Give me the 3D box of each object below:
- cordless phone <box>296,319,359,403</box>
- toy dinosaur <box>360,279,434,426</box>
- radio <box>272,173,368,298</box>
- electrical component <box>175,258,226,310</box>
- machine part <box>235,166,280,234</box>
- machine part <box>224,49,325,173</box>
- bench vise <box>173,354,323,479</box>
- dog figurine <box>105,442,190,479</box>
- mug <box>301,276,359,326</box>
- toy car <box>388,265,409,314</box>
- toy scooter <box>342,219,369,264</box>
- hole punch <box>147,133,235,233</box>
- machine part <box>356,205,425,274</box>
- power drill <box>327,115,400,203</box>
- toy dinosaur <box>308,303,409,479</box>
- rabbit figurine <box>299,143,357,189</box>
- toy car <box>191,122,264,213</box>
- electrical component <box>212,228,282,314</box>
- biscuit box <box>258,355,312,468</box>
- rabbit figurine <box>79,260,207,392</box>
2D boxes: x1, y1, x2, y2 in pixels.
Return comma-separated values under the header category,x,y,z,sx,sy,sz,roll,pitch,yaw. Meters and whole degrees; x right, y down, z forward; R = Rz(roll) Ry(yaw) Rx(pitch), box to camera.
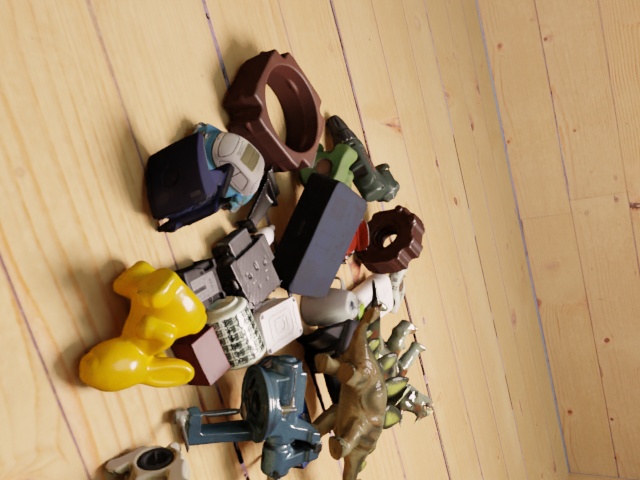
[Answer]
category,x,y,z,sx,sy,sz,roll,pitch,yaw
cordless phone,0.040,0.258,1.061,0.089,0.146,0.184,-12,80,-39
toy dinosaur,0.132,0.265,1.192,0.192,0.131,0.404,-55,132,-22
radio,-0.002,-0.003,1.054,0.131,0.073,0.229,23,93,-54
electrical component,-0.207,0.080,0.832,0.119,0.048,0.074,-26,104,-57
machine part,-0.111,-0.068,1.001,0.084,0.039,0.139,86,23,-48
machine part,-0.084,-0.247,1.052,0.200,0.087,0.201,49,44,-40
bench vise,-0.115,0.294,0.857,0.240,0.129,0.223,5,105,-28
dog figurine,-0.228,0.389,0.707,0.172,0.121,0.190,-25,118,-53
mug,0.028,0.128,1.123,0.080,0.107,0.109,48,48,-43
toy car,0.198,0.097,1.384,0.073,0.056,0.201,-53,152,-54
toy scooter,0.066,-0.005,1.240,0.184,0.075,0.135,-55,141,-43
hole punch,-0.201,-0.086,0.805,0.092,0.142,0.116,51,30,-40
machine part,0.169,-0.001,1.310,0.056,0.179,0.179,42,50,-41
power drill,0.112,-0.184,1.313,0.207,0.086,0.232,34,28,-61
toy dinosaur,0.070,0.322,0.982,0.198,0.105,0.470,-8,116,-42
rabbit figurine,0.032,-0.119,1.179,0.170,0.121,0.159,37,56,-66
toy car,-0.149,-0.129,0.914,0.161,0.103,0.109,55,41,-38
electrical component,-0.132,0.050,0.942,0.115,0.058,0.134,-51,126,-50
biscuit box,-0.062,0.315,0.988,0.063,0.059,0.202,-30,109,-55
rabbit figurine,-0.244,0.134,0.732,0.173,0.122,0.162,-52,137,-30
